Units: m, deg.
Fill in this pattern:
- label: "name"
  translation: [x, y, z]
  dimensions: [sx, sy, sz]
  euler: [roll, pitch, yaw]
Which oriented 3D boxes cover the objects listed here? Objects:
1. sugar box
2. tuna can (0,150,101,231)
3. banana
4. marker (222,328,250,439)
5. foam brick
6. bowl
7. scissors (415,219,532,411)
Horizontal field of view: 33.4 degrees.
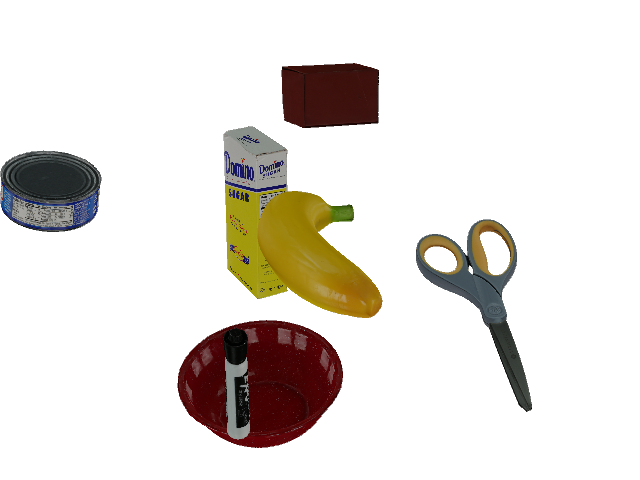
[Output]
- label: "sugar box"
  translation: [-0.075, -0.032, 1.217]
  dimensions: [0.048, 0.176, 0.093]
  euler: [-14, 28, -24]
- label: "tuna can"
  translation: [-0.237, -0.043, 0.936]
  dimensions: [0.086, 0.034, 0.086]
  euler: [9, 32, -6]
- label: "banana"
  translation: [-0.005, 0.001, 0.673]
  dimensions: [0.069, 0.037, 0.198]
  euler: [-2, 19, -2]
- label: "marker"
  translation: [-0.065, 0.112, 0.830]
  dimensions: [0.020, 0.121, 0.020]
  euler: [1, 44, -2]
- label: "foam brick"
  translation: [0.009, -0.134, 0.988]
  dimensions: [0.078, 0.051, 0.053]
  euler: [-6, 18, -23]
- label: "bowl"
  translation: [-0.057, 0.151, 1.051]
  dimensions: [0.162, 0.055, 0.162]
  euler: [-3, 37, 2]
- label: "scissors"
  translation: [0.124, 0.055, 0.880]
  dimensions: [0.096, 0.016, 0.201]
  euler: [3, 45, 7]
